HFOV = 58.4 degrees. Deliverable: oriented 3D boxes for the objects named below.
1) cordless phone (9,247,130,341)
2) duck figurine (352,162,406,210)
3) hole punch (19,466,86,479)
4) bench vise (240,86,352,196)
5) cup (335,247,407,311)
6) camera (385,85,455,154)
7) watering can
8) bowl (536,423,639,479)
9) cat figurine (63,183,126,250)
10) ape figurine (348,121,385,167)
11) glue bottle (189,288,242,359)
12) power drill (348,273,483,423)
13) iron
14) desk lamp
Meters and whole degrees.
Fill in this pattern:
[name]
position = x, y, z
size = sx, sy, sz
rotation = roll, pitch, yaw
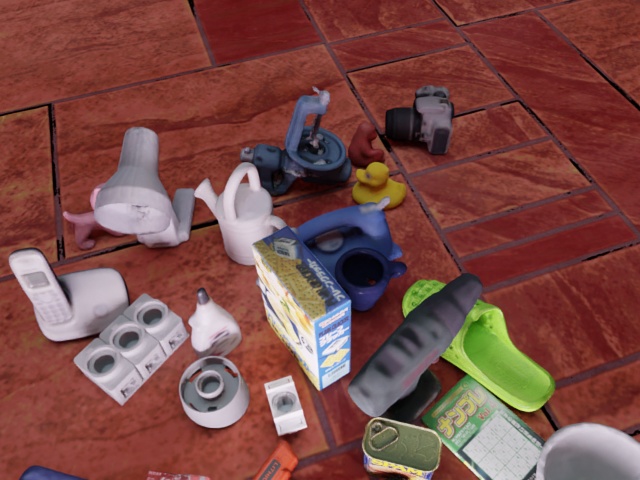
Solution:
[cordless phone]
position = -0.392, 0.074, 0.907
size = 0.147, 0.185, 0.094
rotation = -14, 53, -9
[duck figurine]
position = 0.114, -0.110, 1.094
size = 0.104, 0.086, 0.077
rotation = 8, 53, 9
[hole punch]
position = -0.345, 0.357, 0.743
size = 0.101, 0.091, 0.108
rotation = 6, 52, 7
[bench vise]
position = -0.043, -0.174, 1.065
size = 0.207, 0.220, 0.121
rotation = -18, 53, -12
[cup]
position = 0.083, 0.071, 0.948
size = 0.118, 0.095, 0.091
rotation = -9, 52, -4
[camera]
position = 0.206, -0.262, 1.201
size = 0.136, 0.101, 0.143
rotation = 0, 52, 3
[watering can]
position = -0.137, -0.052, 0.990
size = 0.172, 0.194, 0.101
rotation = 4, 52, 6
[bowl]
position = 0.359, 0.332, 0.747
size = 0.167, 0.075, 0.167
rotation = -1, 52, 1
[cat figurine]
position = -0.406, -0.057, 1.053
size = 0.128, 0.118, 0.067
rotation = -25, 55, -17
[ape figurine]
position = 0.094, -0.199, 1.161
size = 0.076, 0.092, 0.077
rotation = -9, 52, -5
[glue bottle]
position = -0.165, 0.124, 0.866
size = 0.078, 0.173, 0.037
rotation = -38, 60, -24
[power drill]
position = 0.133, 0.168, 0.799
size = 0.230, 0.208, 0.075
rotation = -39, 60, -25
[iron]
position = 0.009, 0.003, 0.974
size = 0.258, 0.141, 0.118
rotation = -16, 53, -10
[desk lamp]
position = -0.302, -0.076, 1.002
size = 0.118, 0.214, 0.203
rotation = -2, 52, 1
